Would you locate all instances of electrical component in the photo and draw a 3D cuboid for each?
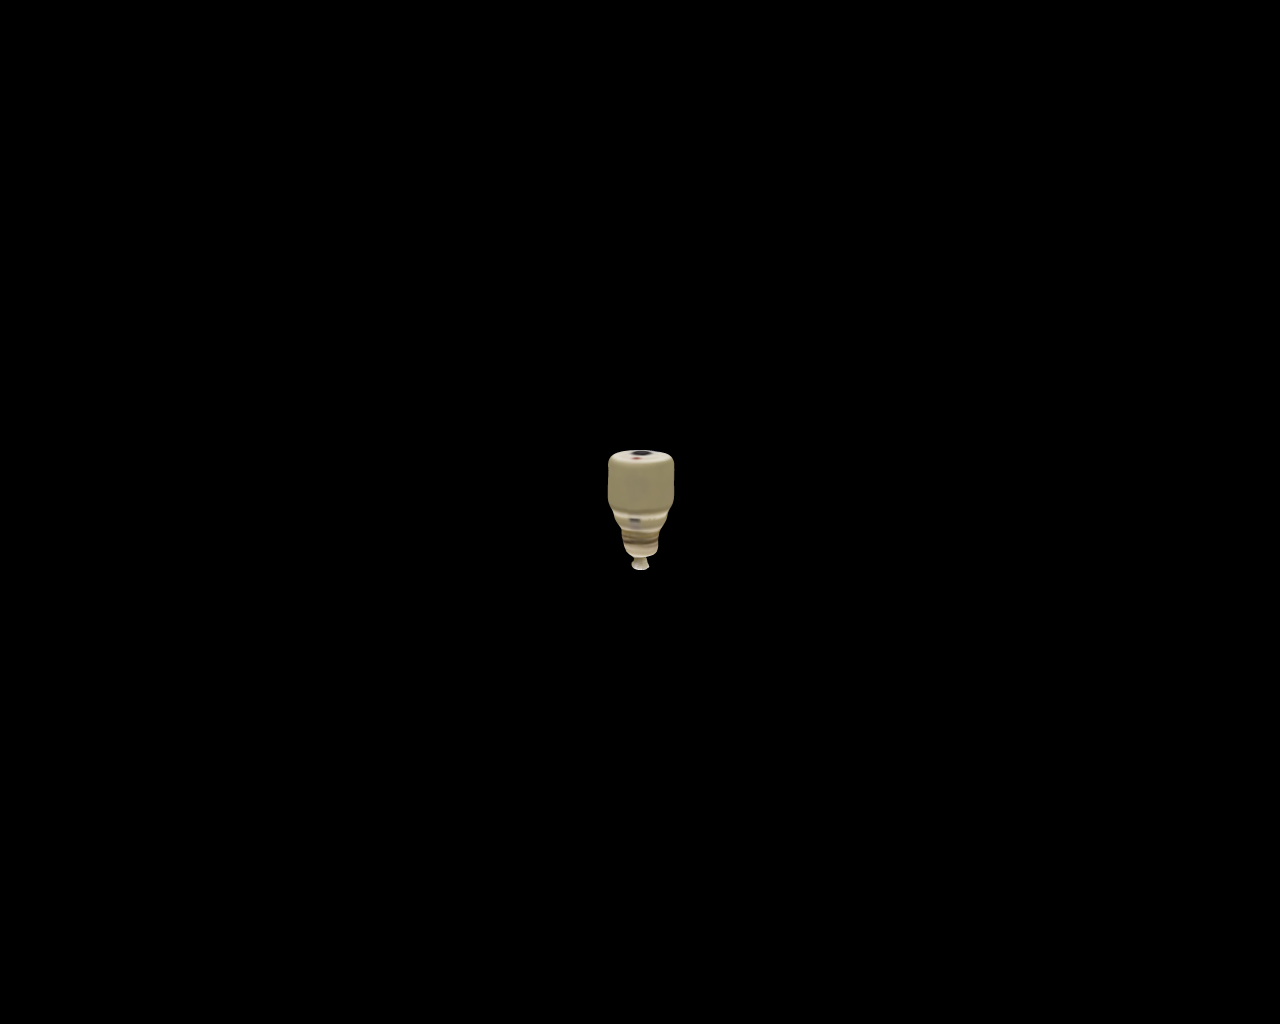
[{"bbox_3d":[0.001,-0.003,0.650,0.040,0.078,0.040,0,15,0],"label":"electrical component"}]
